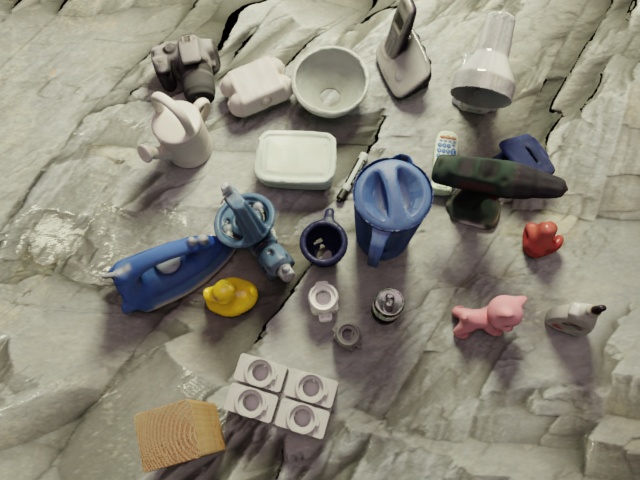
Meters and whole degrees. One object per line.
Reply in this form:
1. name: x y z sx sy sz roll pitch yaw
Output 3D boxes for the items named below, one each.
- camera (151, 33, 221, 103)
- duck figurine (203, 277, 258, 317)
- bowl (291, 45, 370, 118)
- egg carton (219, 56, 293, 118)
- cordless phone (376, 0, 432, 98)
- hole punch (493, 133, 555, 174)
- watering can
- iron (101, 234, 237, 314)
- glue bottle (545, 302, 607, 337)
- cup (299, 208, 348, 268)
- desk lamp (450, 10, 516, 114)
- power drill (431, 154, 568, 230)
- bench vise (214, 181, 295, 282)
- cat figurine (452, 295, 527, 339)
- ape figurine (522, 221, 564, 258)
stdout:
1. camera: -0.285 -0.362 1.235 0.143 0.101 0.137 -12 73 -2
2. duck figurine: -0.174 0.103 1.096 0.104 0.086 0.077 -6 73 0
3. bowl: 0.023 -0.327 1.230 0.167 0.075 0.167 0 73 1
4. egg carton: -0.135 -0.329 1.237 0.150 0.069 0.107 -25 74 -6
5. cordless phone: 0.181 -0.399 1.191 0.094 0.185 0.147 -22 73 -5
6. hole punch: 0.415 -0.163 1.161 0.101 0.091 0.108 -28 74 -7
7. watering can: -0.286 -0.221 1.142 0.101 0.194 0.173 17 74 7
8. iron: -0.282 0.038 1.090 0.258 0.141 0.118 -26 74 -6
9. glue bottle: 0.467 0.136 1.024 0.078 0.173 0.037 18 74 7
10. cup: 0.010 0.004 1.117 0.091 0.095 0.118 8 73 4
11. desk lamp: 0.330 -0.339 1.153 0.118 0.213 0.203 14 74 6
12. power drill: 0.319 -0.092 1.080 0.229 0.208 0.076 15 74 6
13. bench vise: -0.113 -0.024 1.063 0.207 0.220 0.121 32 76 11
14. cat figurine: 0.315 0.139 1.056 0.128 0.118 0.067 -7 73 0
15. ape figurine: 0.434 -0.008 1.112 0.076 0.092 0.077 -42 76 -10
